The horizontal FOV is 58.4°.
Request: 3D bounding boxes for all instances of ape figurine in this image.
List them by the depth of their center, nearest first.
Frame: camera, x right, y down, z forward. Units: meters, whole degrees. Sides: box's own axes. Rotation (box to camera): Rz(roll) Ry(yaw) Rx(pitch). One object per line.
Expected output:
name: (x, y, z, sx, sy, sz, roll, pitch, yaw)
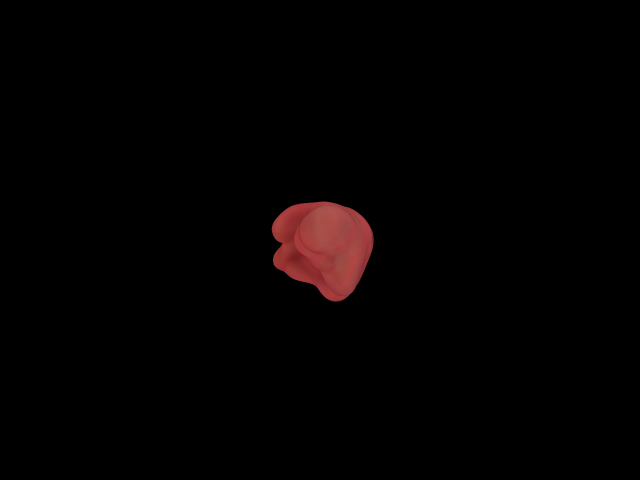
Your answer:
ape figurine: (0.004, 0.001, 0.400, 0.076, 0.092, 0.077, -21, 72, -7)
